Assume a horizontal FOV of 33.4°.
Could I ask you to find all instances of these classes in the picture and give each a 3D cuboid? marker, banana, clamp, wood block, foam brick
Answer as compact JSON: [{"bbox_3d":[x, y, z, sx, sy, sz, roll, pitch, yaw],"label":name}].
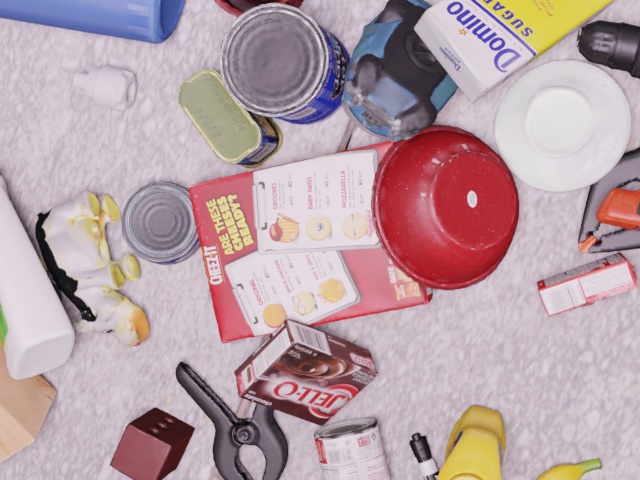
[{"bbox_3d":[0.118,0.253,1.082,0.020,0.020,0.121,-21,89,11],"label":"marker"},{"bbox_3d":[0.221,0.304,1.056,0.070,0.037,0.198,15,96,11],"label":"banana"},{"bbox_3d":[-0.087,0.194,1.108,0.120,0.039,0.171,-2,93,11],"label":"clamp"},{"bbox_3d":[-0.383,0.132,1.096,0.090,0.091,0.206,-34,110,17],"label":"wood block"},{"bbox_3d":[0.335,-0.054,1.012,0.164,0.036,0.210,42,99,12],"label":"clamp"},{"bbox_3d":[-0.173,0.215,1.107,0.053,0.078,0.051,27,99,8],"label":"foam brick"}]

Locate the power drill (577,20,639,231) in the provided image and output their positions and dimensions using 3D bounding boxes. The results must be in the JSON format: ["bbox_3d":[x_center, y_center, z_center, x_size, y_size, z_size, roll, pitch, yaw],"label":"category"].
[{"bbox_3d":[0.309,-0.100,0.970,0.184,0.057,0.187,14,90,11],"label":"power drill"}]

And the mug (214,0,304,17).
[{"bbox_3d":[-0.056,-0.272,1.054,0.093,0.081,0.117,9,95,10],"label":"mug"}]

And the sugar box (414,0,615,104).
[{"bbox_3d":[0.184,-0.213,0.992,0.176,0.048,0.093,-36,86,-19],"label":"sugar box"}]

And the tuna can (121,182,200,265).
[{"bbox_3d":[-0.162,-0.017,1.105,0.086,0.034,0.086,0,86,2],"label":"tuna can"}]

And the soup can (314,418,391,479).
[{"bbox_3d":[0.036,0.237,1.072,0.068,0.068,0.102,-12,91,11],"label":"soup can"}]

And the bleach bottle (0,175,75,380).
[{"bbox_3d":[-0.333,0.013,1.116,0.068,0.103,0.251,-18,69,-28],"label":"bleach bottle"}]

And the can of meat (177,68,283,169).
[{"bbox_3d":[-0.090,-0.122,1.068,0.057,0.084,0.102,-38,86,10],"label":"can of meat"}]

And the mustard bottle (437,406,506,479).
[{"bbox_3d":[0.140,0.219,0.988,0.058,0.191,0.096,16,96,9],"label":"mustard bottle"}]

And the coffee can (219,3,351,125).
[{"bbox_3d":[-0.029,-0.165,1.025,0.103,0.140,0.103,1,93,11],"label":"coffee can"}]

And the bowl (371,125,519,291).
[{"bbox_3d":[0.131,-0.034,1.003,0.161,0.055,0.162,3,83,-24],"label":"bowl"}]

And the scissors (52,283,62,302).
[{"bbox_3d":[-0.365,0.069,1.167,0.202,0.016,0.096,21,96,9],"label":"scissors"}]

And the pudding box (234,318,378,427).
[{"bbox_3d":[-0.014,0.132,1.051,0.113,0.039,0.090,27,119,-32],"label":"pudding box"}]

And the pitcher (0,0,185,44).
[{"bbox_3d":[-0.258,-0.284,1.078,0.243,0.145,0.149,14,108,6],"label":"pitcher"}]

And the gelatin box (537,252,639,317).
[{"bbox_3d":[0.254,0.042,1.016,0.089,0.073,0.030,-20,91,11],"label":"gelatin box"}]

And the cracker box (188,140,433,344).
[{"bbox_3d":[-0.007,0.001,1.066,0.214,0.072,0.164,-12,90,12],"label":"cracker box"}]
